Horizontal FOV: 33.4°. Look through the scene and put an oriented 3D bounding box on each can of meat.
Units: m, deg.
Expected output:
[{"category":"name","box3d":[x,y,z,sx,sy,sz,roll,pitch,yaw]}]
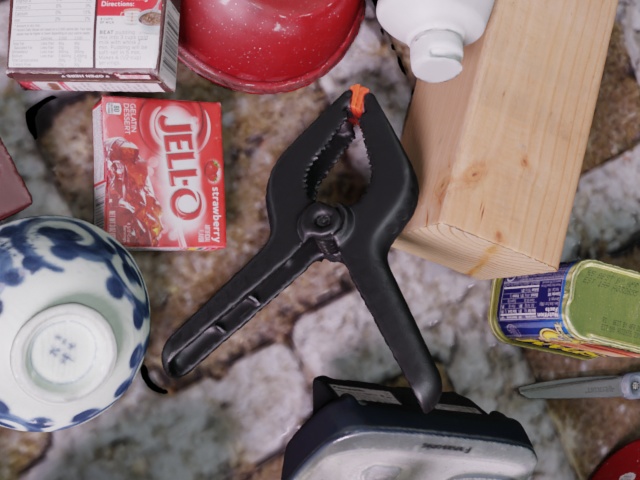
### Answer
[{"category":"can of meat","box3d":[0.179,0.047,0.713,0.102,0.084,0.057,14,79,-23]}]

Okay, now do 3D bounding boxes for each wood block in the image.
[{"category":"wood block","box3d":[0.117,-0.087,0.695,0.090,0.091,0.206,20,76,-22]}]

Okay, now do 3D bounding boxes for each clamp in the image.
[{"category":"clamp","box3d":[-0.004,0.001,0.636,0.165,0.036,0.210,-1,61,14]}]

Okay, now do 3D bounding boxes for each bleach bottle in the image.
[{"category":"bleach bottle","box3d":[0.056,-0.215,0.659,0.102,0.068,0.251,7,67,-20]}]

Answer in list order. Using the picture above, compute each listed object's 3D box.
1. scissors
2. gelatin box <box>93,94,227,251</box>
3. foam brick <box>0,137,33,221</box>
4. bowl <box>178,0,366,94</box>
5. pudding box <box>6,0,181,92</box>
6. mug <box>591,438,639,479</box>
[{"category":"scissors","box3d":[0.234,0.121,0.767,0.201,0.016,0.096,-16,91,-25]},{"category":"gelatin box","box3d":[-0.094,-0.038,0.626,0.073,0.030,0.089,0,85,-25]},{"category":"foam brick","box3d":[-0.201,-0.024,0.565,0.078,0.051,0.053,-29,97,-24]},{"category":"bowl","box3d":[-0.032,-0.174,0.656,0.161,0.055,0.162,3,84,-24]},{"category":"pudding box","box3d":[-0.126,-0.141,0.600,0.090,0.039,0.113,1,81,6]},{"category":"mug","box3d":[0.238,0.181,0.731,0.081,0.093,0.117,48,37,-8]}]
